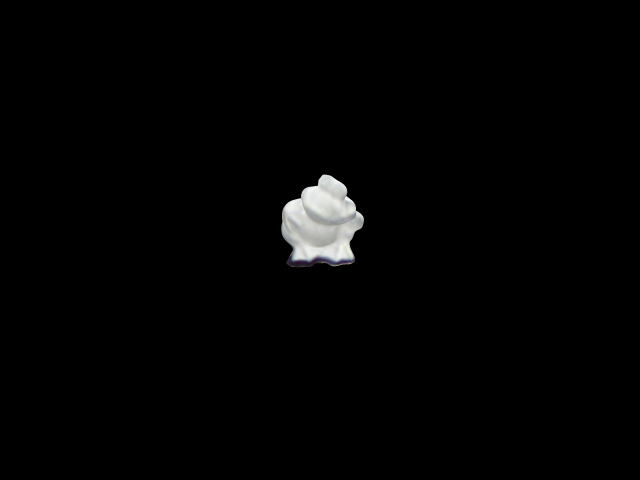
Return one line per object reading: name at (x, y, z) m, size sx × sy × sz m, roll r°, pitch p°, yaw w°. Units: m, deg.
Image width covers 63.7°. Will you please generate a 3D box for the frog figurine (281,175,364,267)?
frog figurine at (0.003, -0.043, 0.850) m, size 0.137 × 0.156 × 0.125 m, roll 10°, pitch 31°, yaw 16°
